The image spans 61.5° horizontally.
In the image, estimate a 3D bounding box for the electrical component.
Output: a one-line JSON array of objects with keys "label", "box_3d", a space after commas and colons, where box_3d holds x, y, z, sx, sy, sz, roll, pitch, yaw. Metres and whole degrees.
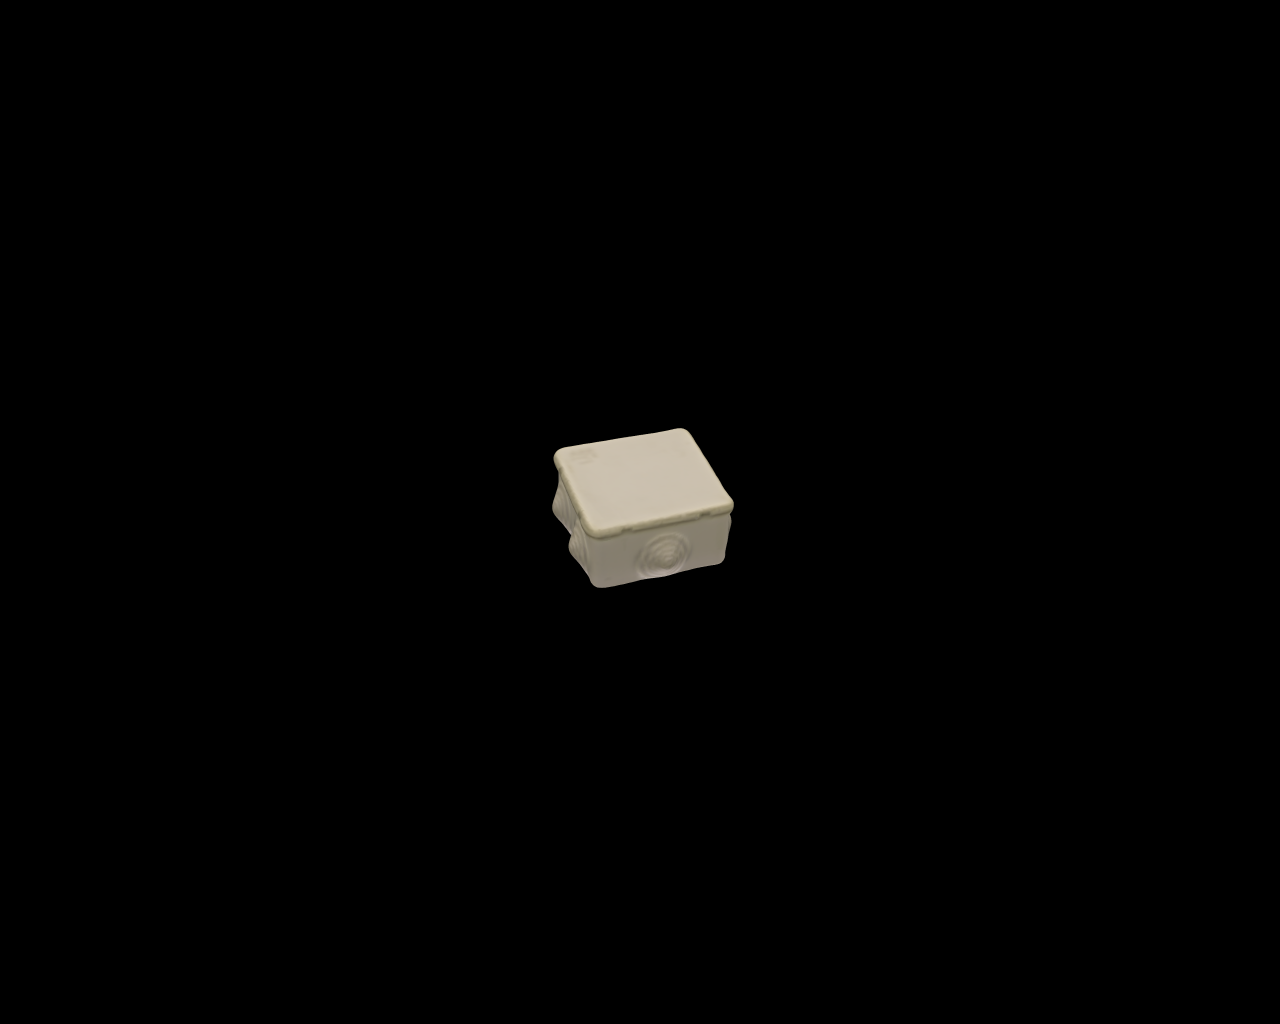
[{"label": "electrical component", "box_3d": [0.001, -0.003, 0.650, 0.100, 0.048, 0.100, -11, 39, -14]}]
